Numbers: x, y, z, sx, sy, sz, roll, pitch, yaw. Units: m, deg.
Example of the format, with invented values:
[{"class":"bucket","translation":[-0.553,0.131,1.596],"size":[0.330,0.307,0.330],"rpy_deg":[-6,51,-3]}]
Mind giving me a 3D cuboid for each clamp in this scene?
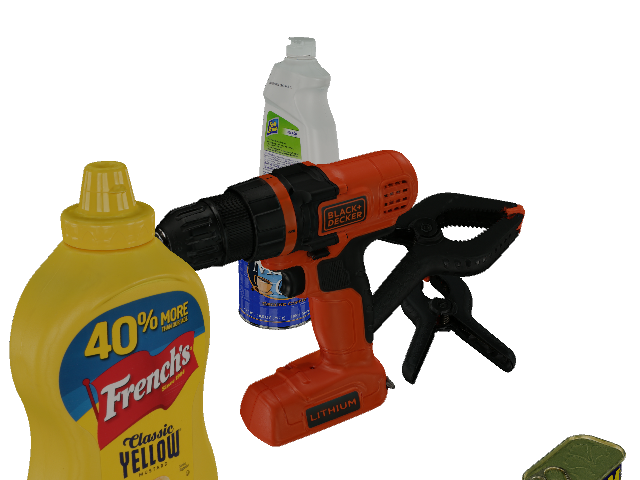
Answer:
[{"class":"clamp","translation":[0.093,0.009,0.968],"size":[0.209,0.164,0.036],"rpy_deg":[-8,-41,-11]},{"class":"clamp","translation":[0.142,0.085,1.154],"size":[0.120,0.171,0.039],"rpy_deg":[4,-44,-7]}]

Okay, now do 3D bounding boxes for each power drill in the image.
[{"class":"power drill","translation":[-0.018,0.041,0.704],"size":[0.184,0.188,0.057],"rpy_deg":[-16,32,-26]}]

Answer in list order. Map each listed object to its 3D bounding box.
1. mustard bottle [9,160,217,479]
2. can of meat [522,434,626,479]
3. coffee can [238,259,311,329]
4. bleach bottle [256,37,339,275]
[{"class":"mustard bottle","translation":[-0.093,0.059,0.490],"size":[0.096,0.192,0.058],"rpy_deg":[-15,22,-41]},{"class":"can of meat","translation":[0.223,0.232,0.934],"size":[0.058,0.084,0.101],"rpy_deg":[14,27,41]},{"class":"coffee can","translation":[-0.056,0.029,1.377],"size":[0.103,0.140,0.103],"rpy_deg":[1,25,-1]},{"class":"bleach bottle","translation":[-0.018,-0.087,1.135],"size":[0.103,0.251,0.067],"rpy_deg":[16,22,37]}]
